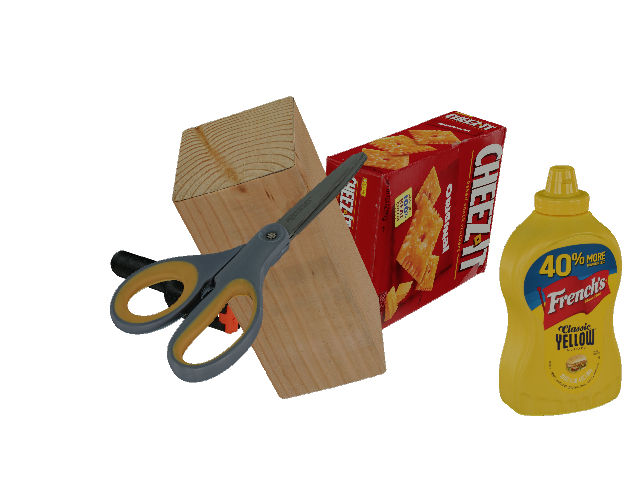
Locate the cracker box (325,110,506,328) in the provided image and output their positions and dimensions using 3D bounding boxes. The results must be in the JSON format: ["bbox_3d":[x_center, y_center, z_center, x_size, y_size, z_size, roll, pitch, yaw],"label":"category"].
[{"bbox_3d":[0.088,-0.019,1.015,0.072,0.164,0.213,23,30,34],"label":"cracker box"}]

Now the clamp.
[{"bbox_3d":[-0.107,0.039,0.998,0.120,0.039,0.172,-16,30,-34],"label":"clamp"}]

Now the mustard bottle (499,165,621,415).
[{"bbox_3d":[0.187,0.037,0.830,0.096,0.192,0.058,-7,15,-13],"label":"mustard bottle"}]

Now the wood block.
[{"bbox_3d":[-0.025,0.011,0.797,0.090,0.206,0.091,-16,38,12],"label":"wood block"}]

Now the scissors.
[{"bbox_3d":[-0.049,0.002,0.627,0.096,0.016,0.201,12,45,17],"label":"scissors"}]
